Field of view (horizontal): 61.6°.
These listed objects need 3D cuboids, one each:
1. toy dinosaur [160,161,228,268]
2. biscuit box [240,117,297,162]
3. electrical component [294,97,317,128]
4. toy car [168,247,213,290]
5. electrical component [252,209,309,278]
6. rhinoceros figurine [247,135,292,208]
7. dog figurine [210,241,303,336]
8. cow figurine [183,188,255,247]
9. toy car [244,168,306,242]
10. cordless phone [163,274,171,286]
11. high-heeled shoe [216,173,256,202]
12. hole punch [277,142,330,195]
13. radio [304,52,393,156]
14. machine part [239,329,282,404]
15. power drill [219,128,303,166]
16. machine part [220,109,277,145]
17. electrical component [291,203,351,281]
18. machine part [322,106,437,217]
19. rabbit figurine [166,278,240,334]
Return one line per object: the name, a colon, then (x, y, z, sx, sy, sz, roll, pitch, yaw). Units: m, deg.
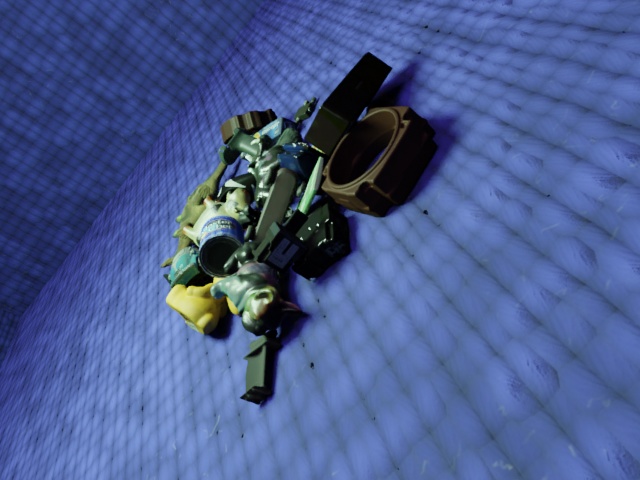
toy dinosaur: (-0.361, -0.110, 1.652, 0.199, 0.105, 0.471, -9, 48, 57)
biscuit box: (-0.150, -0.284, 1.547, 0.203, 0.062, 0.059, -21, 62, 46)
electrical component: (-0.043, -0.362, 1.525, 0.063, 0.021, 0.094, -6, 53, 53)
toy car: (-0.302, 0.065, 1.309, 0.109, 0.161, 0.103, -46, 68, 20)
electrical component: (-0.062, 0.003, 1.000, 0.119, 0.074, 0.048, -48, 29, 6)
rhinoceros figurine: (-0.123, -0.166, 1.306, 0.112, 0.073, 0.190, -10, 71, 22)
dog figurine: (-0.108, 0.091, 1.054, 0.219, 0.108, 0.191, 3, 58, 55)
cow figurine: (-0.253, -0.054, 1.405, 0.127, 0.085, 0.195, 42, 96, 24)
toy car: (-0.101, -0.061, 1.185, 0.053, 0.089, 0.202, -103, 32, -74)
cordless phone: (-0.319, 0.071, 1.440, 0.184, 0.088, 0.147, -47, 27, -10)
high-heeled shoe: (-0.247, -0.076, 1.467, 0.248, 0.086, 0.145, -42, 32, 33)
hole punch: (-0.037, -0.162, 1.217, 0.142, 0.115, 0.092, 22, 86, 61)
radio: (0.060, -0.292, 1.160, 0.229, 0.073, 0.131, -54, 1, -35)
machine part: (-0.110, 0.229, 0.984, 0.084, 0.039, 0.139, -30, 35, 28)
power drill: (-0.163, -0.208, 1.407, 0.208, 0.085, 0.232, 20, 70, 31)
machine part: (-0.208, -0.333, 1.600, 0.179, 0.179, 0.056, -20, 85, 46)
electrical component: (-0.002, -0.003, 1.049, 0.115, 0.058, 0.134, -38, 33, 24)
machine part: (0.105, -0.152, 1.019, 0.201, 0.087, 0.201, -56, 28, -6)
rabbit figurine: (-0.238, 0.120, 1.218, 0.162, 0.121, 0.173, -2, 39, 52)
